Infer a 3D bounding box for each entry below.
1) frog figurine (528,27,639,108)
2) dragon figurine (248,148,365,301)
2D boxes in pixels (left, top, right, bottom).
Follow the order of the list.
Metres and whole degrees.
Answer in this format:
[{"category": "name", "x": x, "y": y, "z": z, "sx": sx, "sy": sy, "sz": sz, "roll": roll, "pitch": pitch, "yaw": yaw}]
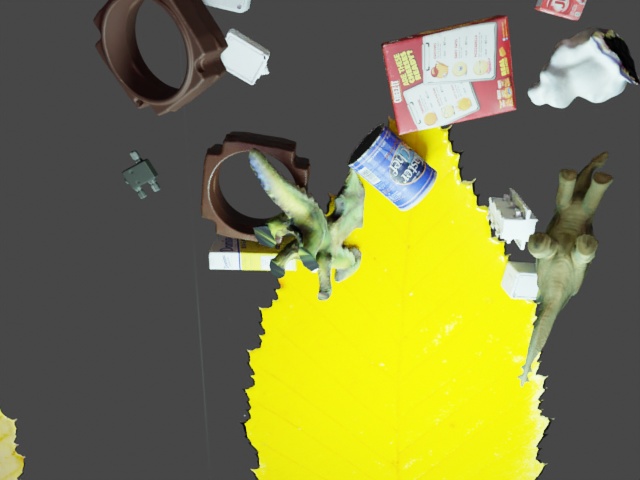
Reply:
[{"category": "frog figurine", "x": 0.462, "y": -0.294, "z": 0.921, "sx": 0.136, "sy": 0.125, "sz": 0.157, "roll": 30, "pitch": -32, "yaw": -20}, {"category": "dragon figurine", "x": 0.003, "y": -0.049, "z": 0.975, "sx": 0.123, "sy": 0.401, "sz": 0.247, "roll": 14, "pitch": 46, "yaw": 32}]
